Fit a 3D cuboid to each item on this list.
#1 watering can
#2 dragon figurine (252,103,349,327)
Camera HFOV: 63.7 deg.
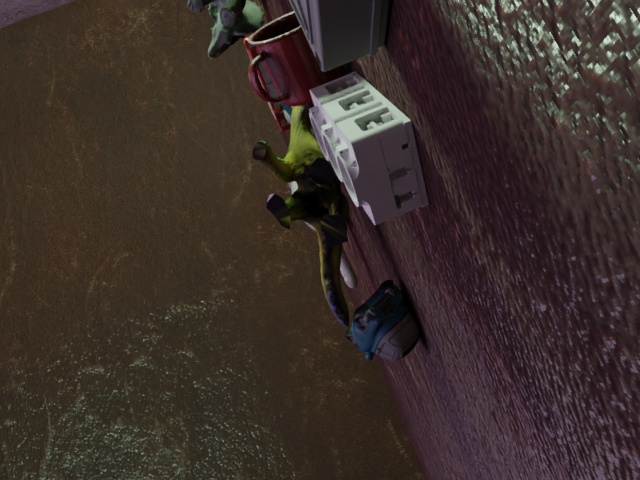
[{"bbox_3d":[0.004,-0.063,1.249,0.228,0.104,0.342,-115,3,-68],"label":"watering can"},{"bbox_3d":[0.009,-0.087,0.858,0.247,0.122,0.404,-55,-47,-61],"label":"dragon figurine"}]
